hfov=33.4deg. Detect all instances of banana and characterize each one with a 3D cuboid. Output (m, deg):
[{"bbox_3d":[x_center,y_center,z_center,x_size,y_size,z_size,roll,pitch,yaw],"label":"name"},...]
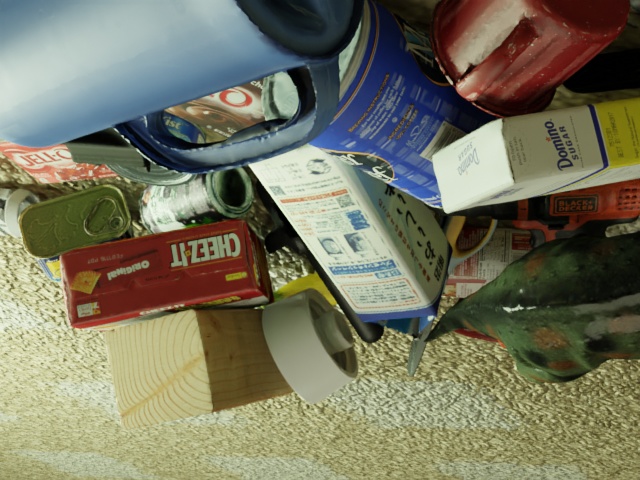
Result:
[{"bbox_3d":[0.035,0.051,1.106,0.198,0.069,0.037,-9,110,30],"label":"banana"}]

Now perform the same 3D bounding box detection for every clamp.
[{"bbox_3d":[0.245,-0.121,0.663,0.171,0.039,0.120,3,164,3],"label":"clamp"},{"bbox_3d":[-0.006,0.001,0.952,0.165,0.036,0.210,43,163,26],"label":"clamp"}]

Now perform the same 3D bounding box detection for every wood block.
[{"bbox_3d":[-0.106,0.117,1.001,0.091,0.090,0.206,-14,173,16],"label":"wood block"}]

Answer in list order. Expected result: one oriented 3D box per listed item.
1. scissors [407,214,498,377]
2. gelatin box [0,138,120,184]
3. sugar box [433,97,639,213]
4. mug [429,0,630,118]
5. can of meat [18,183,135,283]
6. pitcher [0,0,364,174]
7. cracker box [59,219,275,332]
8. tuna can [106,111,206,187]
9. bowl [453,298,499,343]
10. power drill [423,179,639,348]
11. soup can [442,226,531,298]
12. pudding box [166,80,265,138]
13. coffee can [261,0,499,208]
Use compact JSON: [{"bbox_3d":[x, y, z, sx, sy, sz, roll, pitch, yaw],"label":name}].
[{"bbox_3d":[0.088,0.027,0.951,0.096,0.016,0.202,28,116,-2],"label":"scissors"},{"bbox_3d":[-0.226,-0.079,0.924,0.089,0.030,0.073,-3,154,24],"label":"gelatin box"},{"bbox_3d":[0.169,-0.058,0.665,0.176,0.048,0.093,-8,173,-21],"label":"sugar box"},{"bbox_3d":[0.117,-0.123,0.614,0.093,0.117,0.082,45,145,-2],"label":"mug"},{"bbox_3d":[-0.231,-0.004,1.037,0.102,0.057,0.084,-17,161,-8],"label":"can of meat"},{"bbox_3d":[-0.101,-0.123,0.617,0.243,0.149,0.144,-15,146,38],"label":"pitcher"},{"bbox_3d":[-0.133,0.037,0.996,0.164,0.072,0.213,-12,173,0],"label":"cracker box"},{"bbox_3d":[-0.140,-0.078,0.896,0.086,0.033,0.086,7,157,3],"label":"tuna can"},{"bbox_3d":[0.206,0.064,1.068,0.162,0.055,0.162,5,164,1],"label":"bowl"},{"bbox_3d":[0.180,0.009,0.881,0.184,0.057,0.187,-1,133,9],"label":"power drill"},{"bbox_3d":[0.153,0.021,0.984,0.102,0.068,0.068,3,156,9],"label":"soup can"},{"bbox_3d":[-0.081,-0.121,0.769,0.113,0.039,0.090,21,153,-27],"label":"pudding box"},{"bbox_3d":[0.047,-0.093,0.712,0.140,0.103,0.103,24,152,-32],"label":"coffee can"}]
